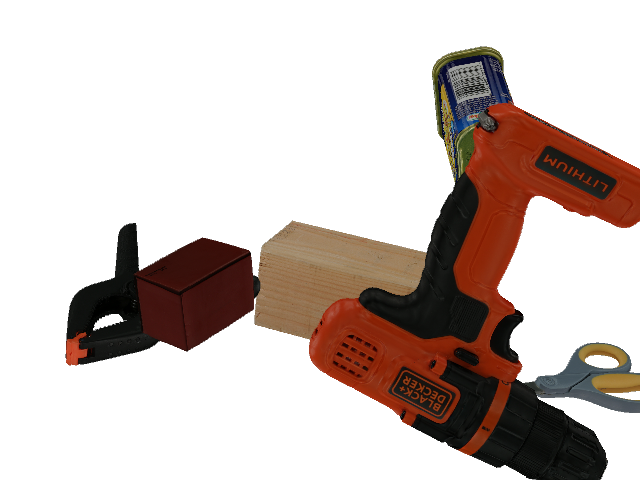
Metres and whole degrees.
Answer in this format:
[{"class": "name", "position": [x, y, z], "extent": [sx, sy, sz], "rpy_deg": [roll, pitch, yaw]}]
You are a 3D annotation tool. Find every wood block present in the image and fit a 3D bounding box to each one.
[{"class": "wood block", "position": [0.047, 0.056, 1.076], "extent": [0.206, 0.091, 0.090], "rpy_deg": [14, 24, 17]}]

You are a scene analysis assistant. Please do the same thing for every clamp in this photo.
[{"class": "clamp", "position": [-0.180, 0.052, 1.023], "extent": [0.165, 0.036, 0.209], "rpy_deg": [26, 35, 24]}]

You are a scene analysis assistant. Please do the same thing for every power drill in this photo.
[{"class": "power drill", "position": [0.110, 0.033, 0.591], "extent": [0.184, 0.188, 0.057], "rpy_deg": [27, 12, -4]}]

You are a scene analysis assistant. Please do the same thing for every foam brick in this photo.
[{"class": "foam brick", "position": [-0.095, 0.039, 0.815], "extent": [0.053, 0.051, 0.078], "rpy_deg": [17, 33, 37]}]

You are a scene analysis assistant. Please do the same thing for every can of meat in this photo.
[{"class": "can of meat", "position": [0.126, -0.086, 0.845], "extent": [0.057, 0.084, 0.102], "rpy_deg": [-10, -39, 3]}]

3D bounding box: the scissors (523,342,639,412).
[{"class": "scissors", "position": [0.197, 0.115, 0.918], "extent": [0.201, 0.016, 0.096], "rpy_deg": [6, 28, -5]}]
